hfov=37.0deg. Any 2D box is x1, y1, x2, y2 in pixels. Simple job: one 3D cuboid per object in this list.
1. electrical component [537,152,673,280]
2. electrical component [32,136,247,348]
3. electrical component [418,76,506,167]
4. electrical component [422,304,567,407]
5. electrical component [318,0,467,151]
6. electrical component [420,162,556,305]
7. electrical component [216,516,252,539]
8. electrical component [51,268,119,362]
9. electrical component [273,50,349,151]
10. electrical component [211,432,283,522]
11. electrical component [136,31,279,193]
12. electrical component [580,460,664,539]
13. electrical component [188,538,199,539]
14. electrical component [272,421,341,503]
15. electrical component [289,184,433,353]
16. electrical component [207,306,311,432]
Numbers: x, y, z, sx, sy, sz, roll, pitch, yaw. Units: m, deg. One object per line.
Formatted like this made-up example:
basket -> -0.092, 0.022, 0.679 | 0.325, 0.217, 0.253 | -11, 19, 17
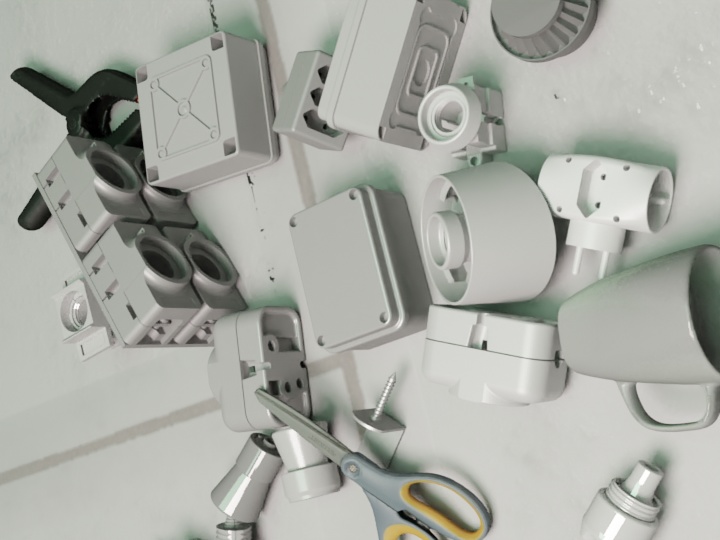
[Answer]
electrical component -> 0.157, -0.033, 0.706 | 0.077, 0.043, 0.079 | 13, 95, 35
electrical component -> -0.184, -0.026, 0.911 | 0.060, 0.105, 0.186 | -45, 64, 25
electrical component -> 0.073, -0.106, 0.763 | 0.048, 0.055, 0.066 | -8, 83, 35
electrical component -> 0.093, 0.059, 0.741 | 0.095, 0.054, 0.059 | 9, 93, 35
electrical component -> 0.023, -0.150, 0.788 | 0.057, 0.078, 0.113 | 22, 100, 31
electrical component -> 0.083, -0.023, 0.739 | 0.099, 0.064, 0.099 | 172, 90, -73
electrical component -> -0.103, 0.239, 0.877 | 0.043, 0.043, 0.081 | -3, 86, 35
electrical component -> -0.237, 0.038, 0.971 | 0.042, 0.064, 0.081 | -26, 73, 31
electrical component -> -0.040, -0.133, 0.848 | 0.077, 0.047, 0.065 | 16, 88, 60
electrical component -> -0.087, 0.165, 0.872 | 0.044, 0.044, 0.065 | 37, 103, 31
electrical component -> -0.130, -0.131, 0.909 | 0.109, 0.056, 0.108 | -14, 80, 34
electrical component -> 0.171, 0.152, 0.686 | 0.043, 0.043, 0.062 | 34, 105, 32
electrical component -> -0.161, 0.262, 0.915 | 0.077, 0.047, 0.065 | 12, 95, 35
electrical component -> -0.041, 0.149, 0.837 | 0.045, 0.045, 0.055 | -21, 76, 33
electrical component -> 0.000, 0.000, 0.808 | 0.078, 0.057, 0.113 | -22, 75, 33
electrical component -> -0.082, 0.080, 0.864 | 0.059, 0.054, 0.095 | -13, 80, 34
